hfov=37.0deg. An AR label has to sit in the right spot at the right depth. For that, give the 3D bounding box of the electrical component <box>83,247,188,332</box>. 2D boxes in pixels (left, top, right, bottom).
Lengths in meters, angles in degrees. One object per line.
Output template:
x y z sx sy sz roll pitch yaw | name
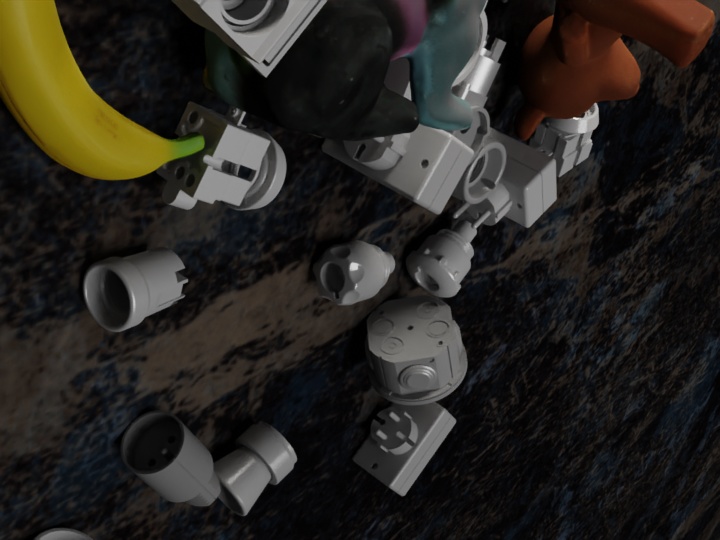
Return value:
-0.125 0.009 0.601 0.046 0.040 0.040 -24 136 -52 | electrical component

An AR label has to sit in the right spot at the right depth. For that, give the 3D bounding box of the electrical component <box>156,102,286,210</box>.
-0.075 -0.061 0.605 0.055 0.048 0.066 17 103 -51 | electrical component

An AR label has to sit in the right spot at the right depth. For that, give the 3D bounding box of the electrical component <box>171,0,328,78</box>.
-0.037 -0.161 0.486 0.121 0.063 0.079 -52 135 -2 | electrical component

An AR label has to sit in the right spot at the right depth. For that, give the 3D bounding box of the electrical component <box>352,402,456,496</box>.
0.033 0.142 0.933 0.083 0.047 0.075 -54 149 -7 | electrical component

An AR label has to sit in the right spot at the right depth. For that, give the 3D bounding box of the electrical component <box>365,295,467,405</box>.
0.043 0.062 0.847 0.080 0.080 0.051 -41 140 -27 | electrical component

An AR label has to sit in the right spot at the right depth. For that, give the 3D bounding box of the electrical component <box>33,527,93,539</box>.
-0.191 0.200 0.674 0.044 0.044 0.065 -14 133 -49 | electrical component

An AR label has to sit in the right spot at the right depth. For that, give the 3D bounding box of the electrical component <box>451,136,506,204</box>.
0.075 -0.081 0.797 0.055 0.047 0.055 -35 142 -33 | electrical component

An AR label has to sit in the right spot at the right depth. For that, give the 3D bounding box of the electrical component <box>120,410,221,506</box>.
-0.120 0.129 0.708 0.043 0.043 0.081 -49 148 -16 | electrical component

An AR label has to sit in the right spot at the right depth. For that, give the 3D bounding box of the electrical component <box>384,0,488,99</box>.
0.042 -0.151 0.679 0.050 0.056 0.089 -1 118 -55 | electrical component

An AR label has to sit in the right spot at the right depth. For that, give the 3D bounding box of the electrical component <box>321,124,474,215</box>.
0.015 -0.080 0.676 0.047 0.083 0.076 -61 149 4 | electrical component

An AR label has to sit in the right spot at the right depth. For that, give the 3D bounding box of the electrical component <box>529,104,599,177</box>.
0.173 -0.117 0.907 0.066 0.048 0.055 -33 149 -35 | electrical component

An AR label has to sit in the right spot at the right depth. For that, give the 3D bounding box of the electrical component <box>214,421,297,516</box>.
-0.079 0.143 0.777 0.055 0.045 0.045 -42 145 -26 | electrical component

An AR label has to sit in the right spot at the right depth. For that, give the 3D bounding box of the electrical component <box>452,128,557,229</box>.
0.104 -0.061 0.838 0.077 0.066 0.047 -44 146 -22 | electrical component

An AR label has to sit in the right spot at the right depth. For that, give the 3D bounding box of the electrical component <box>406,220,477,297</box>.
0.070 -0.013 0.854 0.062 0.048 0.048 -51 149 -25 | electrical component

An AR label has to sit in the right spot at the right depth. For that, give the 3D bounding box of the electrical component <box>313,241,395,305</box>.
0.000 0.000 0.766 0.062 0.043 0.043 -15 129 -50 | electrical component

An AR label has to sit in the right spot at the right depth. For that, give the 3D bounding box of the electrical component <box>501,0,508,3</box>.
0.099 -0.215 0.716 0.077 0.043 0.079 -46 147 -20 | electrical component
